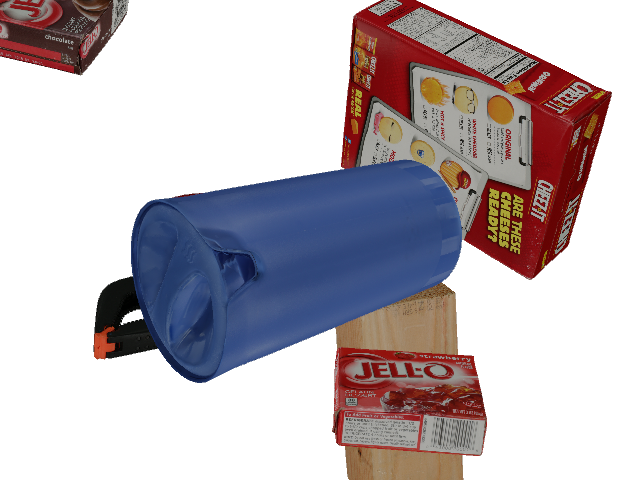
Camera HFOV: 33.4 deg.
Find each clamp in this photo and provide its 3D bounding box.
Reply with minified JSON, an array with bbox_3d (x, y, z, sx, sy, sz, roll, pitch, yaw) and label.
[{"bbox_3d":[-0.154,0.048,1.028,0.165,0.036,0.209,27,35,26],"label":"clamp"}]

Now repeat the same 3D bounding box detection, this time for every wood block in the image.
[{"bbox_3d":[0.072,0.138,0.986,0.090,0.206,0.091,-9,18,-15],"label":"wood block"}]

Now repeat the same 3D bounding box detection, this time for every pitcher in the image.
[{"bbox_3d":[-0.018,0.013,0.823,0.242,0.145,0.149,-15,40,-34],"label":"pitcher"}]

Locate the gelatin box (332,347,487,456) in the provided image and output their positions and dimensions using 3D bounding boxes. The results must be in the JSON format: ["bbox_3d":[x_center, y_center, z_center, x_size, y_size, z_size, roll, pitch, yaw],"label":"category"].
[{"bbox_3d":[0.052,0.096,0.649,0.089,0.030,0.073,4,24,0],"label":"gelatin box"}]

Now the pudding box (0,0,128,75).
[{"bbox_3d":[-0.205,-0.175,0.817,0.090,0.039,0.113,14,36,3],"label":"pudding box"}]

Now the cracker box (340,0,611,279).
[{"bbox_3d":[0.122,-0.091,0.899,0.214,0.164,0.072,32,49,27],"label":"cracker box"}]

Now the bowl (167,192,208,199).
[{"bbox_3d":[-0.145,-0.001,1.333,0.162,0.055,0.162,1,28,-1],"label":"bowl"}]
